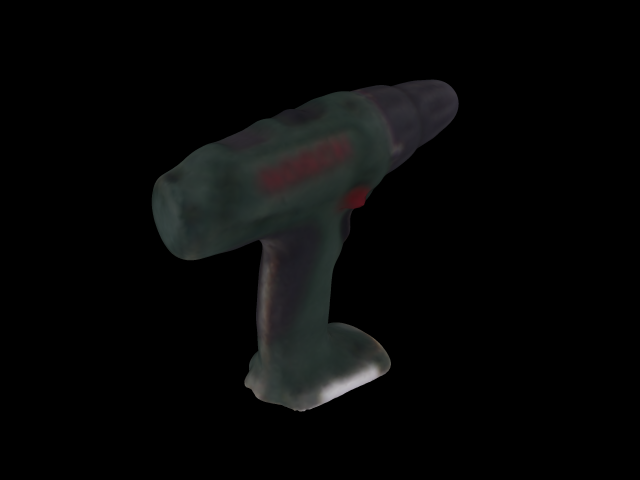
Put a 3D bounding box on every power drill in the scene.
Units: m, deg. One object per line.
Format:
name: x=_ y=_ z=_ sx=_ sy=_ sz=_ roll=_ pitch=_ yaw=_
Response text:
power drill: x=0.004 y=0.001 z=0.400 sx=0.230 sy=0.208 sz=0.075 roll=-16 pitch=27 yaw=-33
